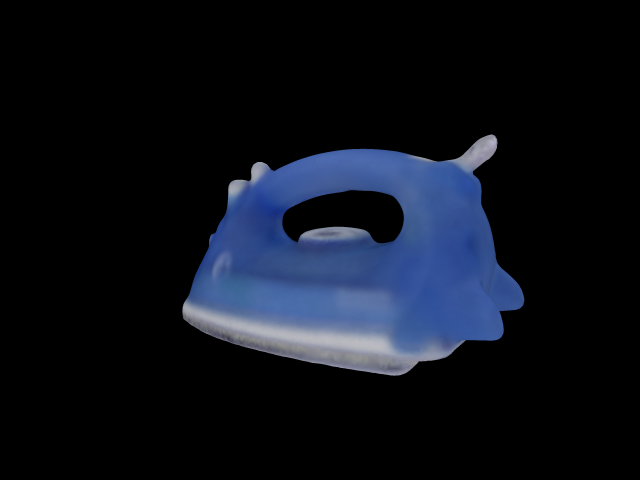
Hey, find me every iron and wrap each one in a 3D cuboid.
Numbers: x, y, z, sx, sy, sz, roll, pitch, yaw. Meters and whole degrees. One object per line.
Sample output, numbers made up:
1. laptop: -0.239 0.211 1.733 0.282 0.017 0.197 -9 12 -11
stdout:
1. iron: 0.004 0.001 0.400 0.257 0.141 0.119 3 7 26
